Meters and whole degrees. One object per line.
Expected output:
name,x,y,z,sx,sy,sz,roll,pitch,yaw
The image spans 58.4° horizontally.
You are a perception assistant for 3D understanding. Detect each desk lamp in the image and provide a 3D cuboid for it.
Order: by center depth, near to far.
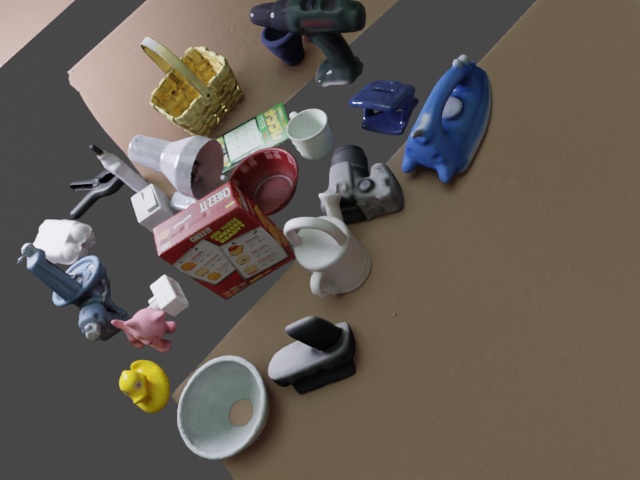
desk lamp,-0.267,-0.130,1.144,0.202,0.214,0.118,12,70,30

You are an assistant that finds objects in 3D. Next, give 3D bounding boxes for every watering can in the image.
watering can,0.007,0.004,0.957,0.100,0.195,0.172,-21,58,15

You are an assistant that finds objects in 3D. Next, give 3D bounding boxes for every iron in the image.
iron,0.229,-0.237,1.011,0.118,0.142,0.258,19,74,32

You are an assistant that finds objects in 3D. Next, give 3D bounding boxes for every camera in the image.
camera,0.068,-0.114,1.047,0.143,0.101,0.137,-13,60,19

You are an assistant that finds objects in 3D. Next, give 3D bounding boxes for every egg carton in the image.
egg carton,-0.587,0.007,1.310,0.150,0.070,0.107,2,66,26

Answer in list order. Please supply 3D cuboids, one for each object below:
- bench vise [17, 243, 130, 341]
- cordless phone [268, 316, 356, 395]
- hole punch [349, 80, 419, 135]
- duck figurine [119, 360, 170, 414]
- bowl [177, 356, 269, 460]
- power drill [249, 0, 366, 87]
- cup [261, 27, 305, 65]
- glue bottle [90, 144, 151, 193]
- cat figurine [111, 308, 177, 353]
bench vise,-0.473,0.092,1.120,0.206,0.220,0.121,35,83,35
cordless phone,-0.031,0.166,0.895,0.147,0.186,0.094,-28,56,10
hole punch,0.123,-0.270,1.109,0.108,0.091,0.101,16,72,31
duck figurine,-0.330,0.262,1.046,0.077,0.086,0.104,-36,55,4
bowl,-0.148,0.283,0.956,0.167,0.075,0.167,-11,60,20
power drill,-0.004,-0.409,1.170,0.228,0.209,0.075,-1,64,25
cup,-0.062,-0.448,1.286,0.117,0.095,0.091,-24,57,13
glue bottle,-0.444,-0.159,1.267,0.077,0.174,0.037,30,80,34
cat figurine,-0.333,0.164,1.079,0.127,0.118,0.067,0,65,25
